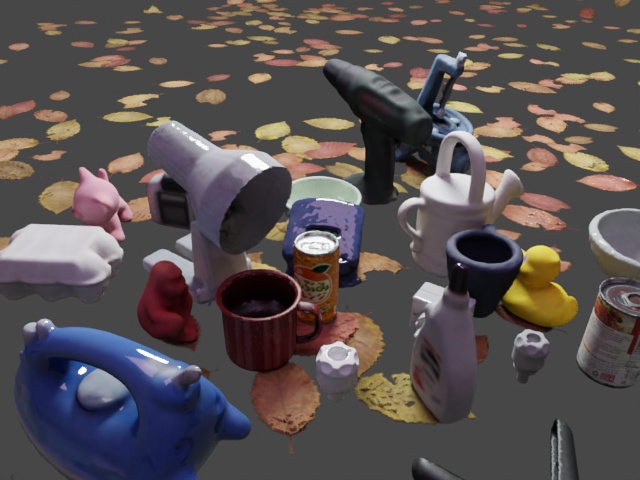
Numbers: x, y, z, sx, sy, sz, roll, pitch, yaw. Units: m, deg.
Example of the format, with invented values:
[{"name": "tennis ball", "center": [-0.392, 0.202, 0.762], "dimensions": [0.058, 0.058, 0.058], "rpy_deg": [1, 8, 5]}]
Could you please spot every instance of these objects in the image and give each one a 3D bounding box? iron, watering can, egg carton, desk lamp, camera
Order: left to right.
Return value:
[{"name": "egg carton", "center": [-0.337, 0.030, 0.738], "dimensions": [0.150, 0.069, 0.107], "rpy_deg": [1, 32, 0]}, {"name": "iron", "center": [-0.197, 0.132, 0.513], "dimensions": [0.257, 0.141, 0.119], "rpy_deg": [14, 34, 20]}, {"name": "camera", "center": [-0.181, -0.088, 0.903], "dimensions": [0.143, 0.101, 0.137], "rpy_deg": [9, 33, 11]}, {"name": "desk lamp", "center": [-0.137, -0.030, 0.705], "dimensions": [0.202, 0.214, 0.118], "rpy_deg": [23, 38, 31]}, {"name": "watering can", "center": [0.190, -0.056, 0.778], "dimensions": [0.173, 0.194, 0.100], "rpy_deg": [-23, 40, -34]}]

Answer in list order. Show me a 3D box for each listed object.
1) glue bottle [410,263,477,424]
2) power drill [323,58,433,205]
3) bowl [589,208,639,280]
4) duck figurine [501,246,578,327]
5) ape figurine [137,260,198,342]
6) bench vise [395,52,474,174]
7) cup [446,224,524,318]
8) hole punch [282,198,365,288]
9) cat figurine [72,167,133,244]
[{"name": "glue bottle", "center": [0.124, 0.094, 0.556], "dimensions": [0.037, 0.173, 0.078], "rpy_deg": [-14, 35, -22]}, {"name": "power drill", "center": [0.082, -0.174, 0.950], "dimensions": [0.076, 0.208, 0.228], "rpy_deg": [-24, 40, -35]}, {"name": "bowl", "center": [0.441, 0.027, 0.769], "dimensions": [0.167, 0.075, 0.167], "rpy_deg": [1, 32, 0]}, {"name": "duck figurine", "center": [0.276, 0.051, 0.714], "dimensions": [0.078, 0.086, 0.104], "rpy_deg": [-19, 37, -29]}, {"name": "ape figurine", "center": [-0.176, 0.066, 0.665], "dimensions": [0.076, 0.092, 0.078], "rpy_deg": [10, 33, 13]}, {"name": "bench vise", "center": [0.188, -0.237, 1.043], "dimensions": [0.206, 0.220, 0.122], "rpy_deg": [14, 34, 20]}, {"name": "cup", "center": [0.201, 0.041, 0.719], "dimensions": [0.091, 0.095, 0.118], "rpy_deg": [11, 33, 15]}, {"name": "hole punch", "center": [0.007, 0.003, 0.775], "dimensions": [0.108, 0.091, 0.101], "rpy_deg": [5, 32, 6]}, {"name": "cat figurine", "center": [-0.320, -0.057, 0.832], "dimensions": [0.067, 0.118, 0.127], "rpy_deg": [-4, 33, -8]}]
